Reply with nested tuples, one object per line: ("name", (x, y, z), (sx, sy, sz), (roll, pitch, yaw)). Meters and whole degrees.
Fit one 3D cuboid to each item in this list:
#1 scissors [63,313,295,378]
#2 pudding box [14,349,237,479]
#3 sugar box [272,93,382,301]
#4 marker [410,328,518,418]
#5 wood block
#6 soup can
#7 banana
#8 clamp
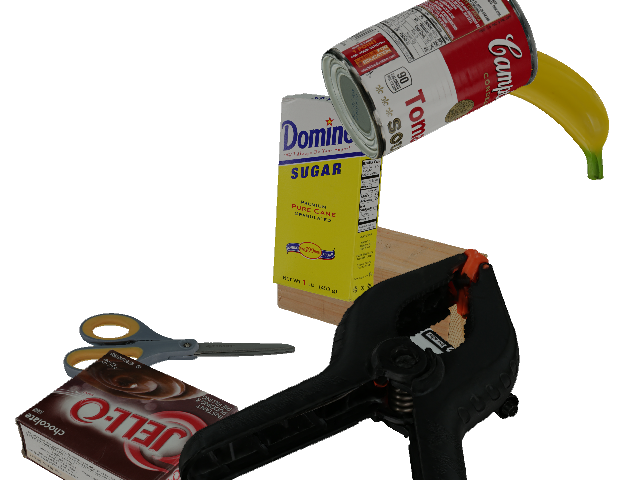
("scissors", (-0.132, 0.089, 0.969), (0.201, 0.016, 0.096), (-8, 34, -16))
("pudding box", (-0.122, 0.123, 0.682), (0.114, 0.039, 0.089), (17, 33, 29))
("sugar box", (0.006, -0.041, 0.966), (0.093, 0.176, 0.048), (11, 18, 34))
("marker", (0.104, 0.095, 0.785), (0.020, 0.020, 0.121), (0, 23, -32))
("wood block", (0.063, 0.045, 1.149), (0.206, 0.091, 0.090), (16, 28, 27))
("soup can", (0.060, -0.097, 0.597), (0.102, 0.068, 0.068), (-27, 5, -10))
("banana", (0.138, -0.114, 0.794), (0.197, 0.069, 0.037), (24, -2, -6))
("clamp", (0.040, 0.068, 0.434), (0.120, 0.039, 0.171), (31, 51, 22))
